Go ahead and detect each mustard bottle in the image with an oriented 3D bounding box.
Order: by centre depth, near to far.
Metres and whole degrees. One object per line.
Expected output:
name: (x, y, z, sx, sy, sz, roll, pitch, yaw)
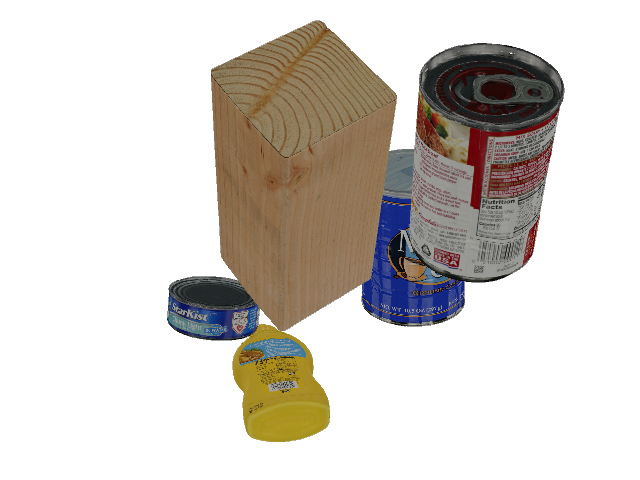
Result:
mustard bottle: (-0.054, 0.157, 1.260, 0.096, 0.058, 0.192, -8, 30, -9)

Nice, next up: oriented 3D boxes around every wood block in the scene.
wood block: (-0.016, -0.039, 0.759, 0.090, 0.090, 0.206, -29, -29, -21)

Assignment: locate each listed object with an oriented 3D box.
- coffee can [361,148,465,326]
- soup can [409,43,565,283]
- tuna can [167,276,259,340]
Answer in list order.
coffee can: (0.089, -0.004, 1.018, 0.103, 0.140, 0.103, -2, 27, 1)
soup can: (0.080, -0.037, 0.534, 0.068, 0.102, 0.068, 0, 43, 0)
tuna can: (-0.098, 0.062, 0.981, 0.086, 0.034, 0.086, 6, 15, -2)
